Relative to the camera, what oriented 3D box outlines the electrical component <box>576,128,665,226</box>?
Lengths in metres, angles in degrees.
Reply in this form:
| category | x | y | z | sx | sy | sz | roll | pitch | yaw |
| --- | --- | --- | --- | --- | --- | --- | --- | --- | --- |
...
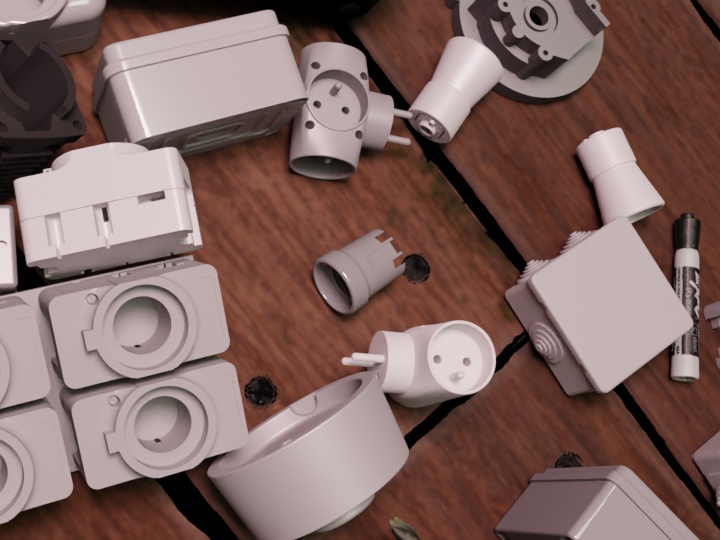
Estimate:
| category | x | y | z | sx | sy | sz | roll | pitch | yaw |
| --- | --- | --- | --- | --- | --- | --- | --- | --- | --- |
| electrical component | 0.178 | -0.065 | 0.750 | 0.044 | 0.044 | 0.065 | -18 | 79 | -22 |

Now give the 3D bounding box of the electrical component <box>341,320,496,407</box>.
| category | x | y | z | sx | sy | sz | roll | pitch | yaw |
| --- | --- | --- | --- | --- | --- | --- | --- | --- | --- |
| electrical component | 0.029 | 0.056 | 0.647 | 0.079 | 0.077 | 0.043 | 6 | 76 | -18 |

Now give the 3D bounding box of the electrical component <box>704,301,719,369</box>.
| category | x | y | z | sx | sy | sz | roll | pitch | yaw |
| --- | --- | --- | --- | --- | --- | --- | --- | --- | --- |
| electrical component | 0.301 | 0.038 | 0.759 | 0.089 | 0.056 | 0.050 | -7 | 80 | -21 |

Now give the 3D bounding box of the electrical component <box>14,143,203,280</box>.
| category | x | y | z | sx | sy | sz | roll | pitch | yaw |
| --- | --- | --- | --- | --- | --- | --- | --- | --- | --- |
| electrical component | -0.139 | -0.035 | 0.597 | 0.089 | 0.050 | 0.055 | -12 | 79 | -2 |

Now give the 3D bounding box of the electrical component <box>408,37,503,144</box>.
| category | x | y | z | sx | sy | sz | roll | pitch | yaw |
| --- | --- | --- | --- | --- | --- | --- | --- | --- | --- |
| electrical component | 0.061 | -0.118 | 0.722 | 0.044 | 0.044 | 0.065 | 37 | 73 | -8 |

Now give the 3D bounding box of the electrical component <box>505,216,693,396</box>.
| category | x | y | z | sx | sy | sz | roll | pitch | yaw |
| --- | --- | --- | --- | --- | --- | --- | --- | --- | --- |
| electrical component | 0.157 | 0.026 | 0.715 | 0.100 | 0.048 | 0.099 | -32 | 89 | -23 |

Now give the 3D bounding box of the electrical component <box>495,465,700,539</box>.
| category | x | y | z | sx | sy | sz | roll | pitch | yaw |
| --- | --- | --- | --- | --- | --- | --- | --- | --- | --- |
| electrical component | 0.152 | 0.174 | 0.645 | 0.108 | 0.109 | 0.056 | 45 | 70 | -4 |

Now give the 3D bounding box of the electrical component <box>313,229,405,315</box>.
| category | x | y | z | sx | sy | sz | roll | pitch | yaw |
| --- | --- | --- | --- | --- | --- | --- | --- | --- | --- |
| electrical component | 0.000 | 0.000 | 0.672 | 0.046 | 0.040 | 0.040 | -33 | 89 | -29 |

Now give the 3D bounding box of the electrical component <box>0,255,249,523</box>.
| category | x | y | z | sx | sy | sz | roll | pitch | yaw |
| --- | --- | --- | --- | --- | --- | --- | --- | --- | --- |
| electrical component | -0.162 | 0.064 | 0.571 | 0.186 | 0.060 | 0.105 | -13 | 100 | -22 |

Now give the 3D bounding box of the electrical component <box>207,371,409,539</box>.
| category | x | y | z | sx | sy | sz | roll | pitch | yaw |
| --- | --- | --- | --- | --- | --- | --- | --- | --- | --- |
| electrical component | -0.024 | 0.110 | 0.602 | 0.108 | 0.108 | 0.060 | -32 | 95 | -23 |

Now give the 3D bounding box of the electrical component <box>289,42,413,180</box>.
| category | x | y | z | sx | sy | sz | roll | pitch | yaw |
| --- | --- | --- | --- | --- | --- | --- | --- | --- | --- |
| electrical component | -0.003 | -0.098 | 0.692 | 0.079 | 0.044 | 0.077 | 9 | 74 | -17 |

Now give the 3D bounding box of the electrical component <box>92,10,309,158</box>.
| category | x | y | z | sx | sy | sz | roll | pitch | yaw |
| --- | --- | --- | --- | --- | --- | --- | --- | --- | --- |
| electrical component | -0.097 | -0.106 | 0.643 | 0.113 | 0.078 | 0.057 | -18 | 86 | -22 |

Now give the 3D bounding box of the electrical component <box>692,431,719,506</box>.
| category | x | y | z | sx | sy | sz | roll | pitch | yaw |
| --- | --- | --- | --- | --- | --- | --- | --- | --- | --- |
| electrical component | 0.279 | 0.130 | 0.726 | 0.096 | 0.061 | 0.061 | -33 | 89 | -23 |

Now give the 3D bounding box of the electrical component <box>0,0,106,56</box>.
| category | x | y | z | sx | sy | sz | roll | pitch | yaw |
| --- | --- | --- | --- | --- | --- | --- | --- | --- | --- |
| electrical component | -0.201 | -0.157 | 0.628 | 0.095 | 0.059 | 0.053 | -18 | 83 | -22 |

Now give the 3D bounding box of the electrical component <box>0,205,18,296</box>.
| category | x | y | z | sx | sy | sz | roll | pitch | yaw |
| --- | --- | --- | --- | --- | --- | --- | --- | --- | --- |
| electrical component | -0.219 | -0.012 | 0.577 | 0.066 | 0.077 | 0.047 | -3 | 78 | -20 |
